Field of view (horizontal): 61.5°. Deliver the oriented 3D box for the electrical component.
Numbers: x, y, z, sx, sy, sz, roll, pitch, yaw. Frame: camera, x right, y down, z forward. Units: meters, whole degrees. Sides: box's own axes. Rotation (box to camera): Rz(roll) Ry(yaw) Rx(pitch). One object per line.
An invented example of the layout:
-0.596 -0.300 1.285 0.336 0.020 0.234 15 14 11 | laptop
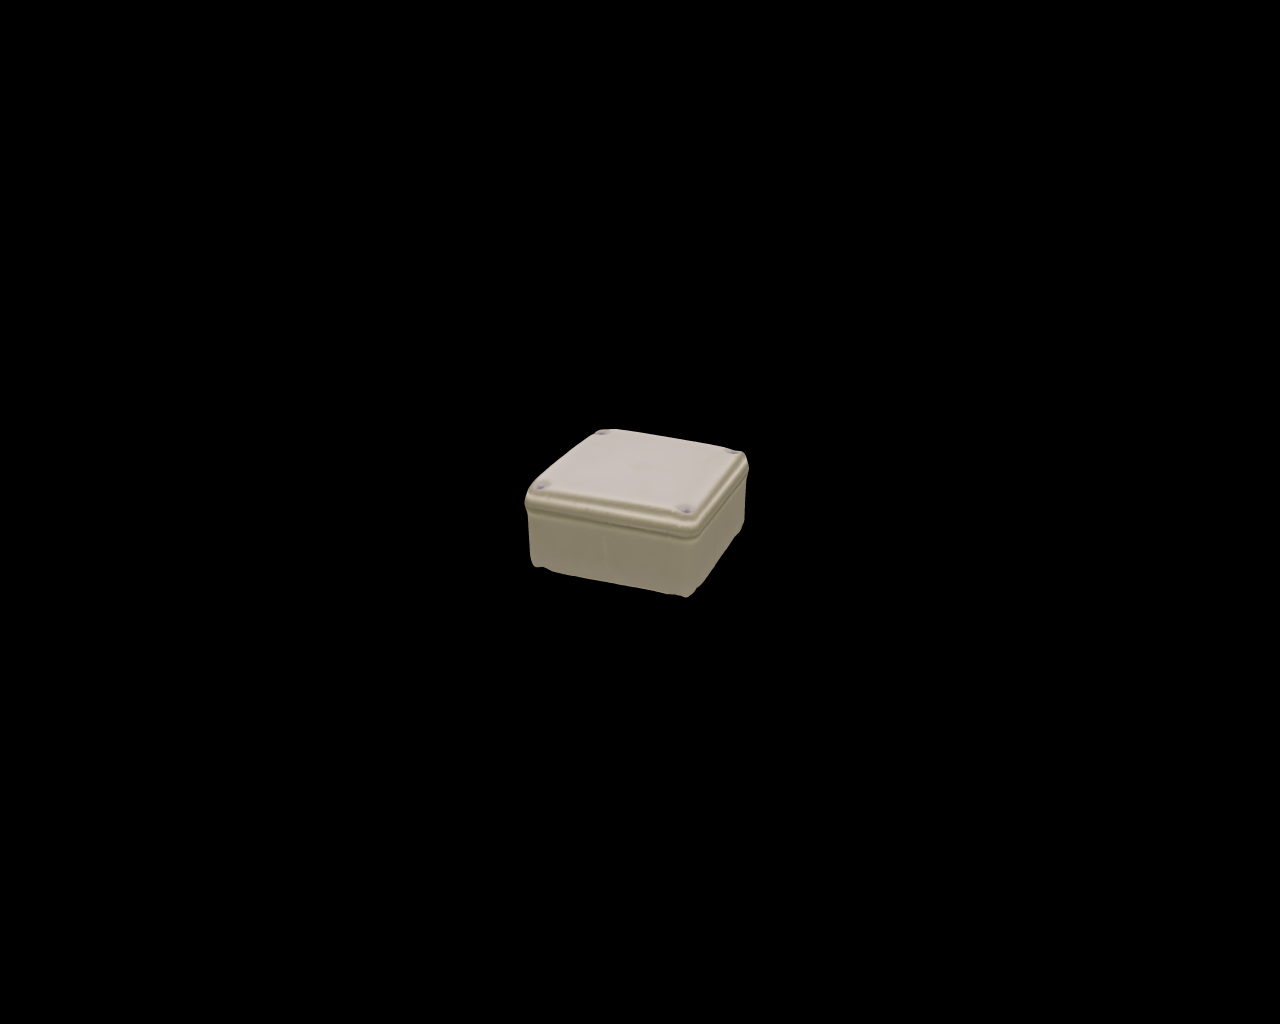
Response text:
0.001 -0.003 0.650 0.109 0.056 0.109 10 28 20 | electrical component
